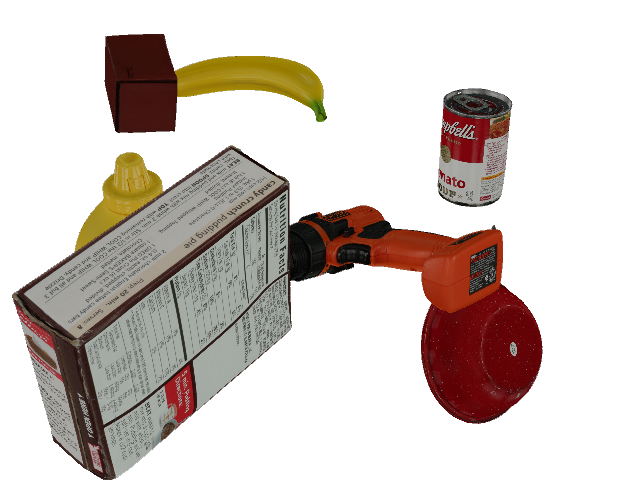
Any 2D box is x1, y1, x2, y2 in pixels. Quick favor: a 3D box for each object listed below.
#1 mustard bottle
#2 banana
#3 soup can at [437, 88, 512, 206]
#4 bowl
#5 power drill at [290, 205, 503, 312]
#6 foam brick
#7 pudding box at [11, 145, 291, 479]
[{"bbox_3d":[-0.130,0.021,0.778,0.096,0.192,0.058,-21,42,-25],"label":"mustard bottle"},{"bbox_3d":[-0.077,-0.170,1.137,0.198,0.037,0.069,10,44,19],"label":"banana"},{"bbox_3d":[0.154,-0.094,1.078,0.068,0.102,0.068,0,31,0],"label":"soup can"},{"bbox_3d":[0.185,0.115,1.135,0.161,0.162,0.055,0,-4,-36],"label":"bowl"},{"bbox_3d":[0.050,0.014,0.932,0.188,0.057,0.184,12,21,35],"label":"power drill"},{"bbox_3d":[-0.154,-0.135,0.911,0.053,0.051,0.078,-4,41,-16],"label":"foam brick"},{"bbox_3d":[-0.060,0.029,0.423,0.039,0.090,0.113,30,52,27],"label":"pudding box"}]
